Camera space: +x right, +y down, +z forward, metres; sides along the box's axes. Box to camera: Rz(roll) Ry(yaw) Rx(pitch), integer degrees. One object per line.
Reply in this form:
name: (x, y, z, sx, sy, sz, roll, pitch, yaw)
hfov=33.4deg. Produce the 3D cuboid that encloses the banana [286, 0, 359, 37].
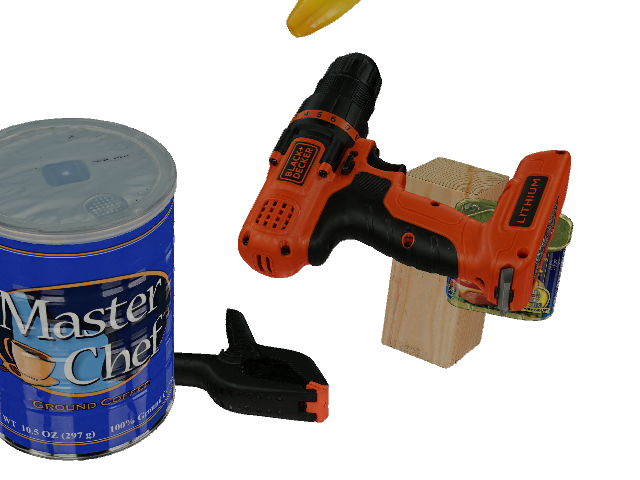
banana: (0.034, -0.224, 0.779, 0.070, 0.197, 0.037, -8, -40, 40)

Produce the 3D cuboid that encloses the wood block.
wood block: (0.138, 0.024, 1.192, 0.090, 0.206, 0.090, 19, 25, 28)

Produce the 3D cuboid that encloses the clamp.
clamp: (-0.066, 0.105, 0.906, 0.210, 0.036, 0.164, 12, 21, 35)

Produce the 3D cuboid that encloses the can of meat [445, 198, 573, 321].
can of meat: (0.161, 0.018, 0.929, 0.102, 0.084, 0.057, 11, 36, 12)

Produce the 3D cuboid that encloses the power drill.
power drill: (0.060, -0.039, 0.687, 0.188, 0.184, 0.057, 14, -32, 18)

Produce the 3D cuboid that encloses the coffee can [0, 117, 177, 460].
coffee can: (-0.124, 0.024, 0.535, 0.103, 0.140, 0.103, 4, 35, -3)
